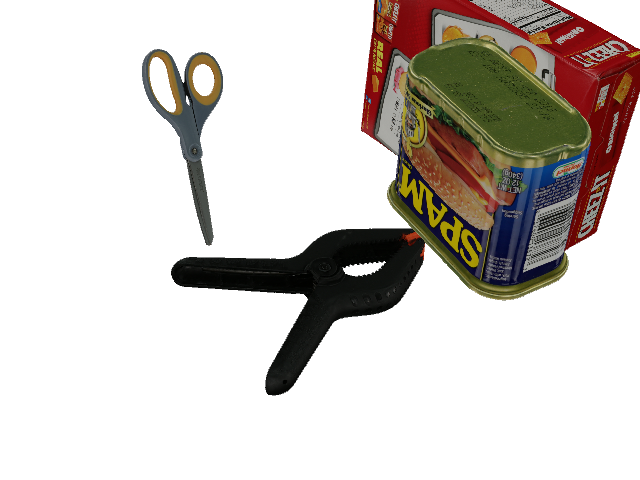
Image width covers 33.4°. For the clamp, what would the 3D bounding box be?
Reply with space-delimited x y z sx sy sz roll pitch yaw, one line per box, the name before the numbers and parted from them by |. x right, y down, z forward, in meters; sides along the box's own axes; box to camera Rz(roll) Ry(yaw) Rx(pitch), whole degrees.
clamp | 0.004 0.043 0.864 0.209 0.036 0.165 -16 42 -21

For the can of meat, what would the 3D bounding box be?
can of meat | 0.079 -0.037 0.513 0.057 0.084 0.102 -20 47 -23

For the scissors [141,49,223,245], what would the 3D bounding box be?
scissors | -0.119 -0.105 1.094 0.096 0.202 0.016 -30 14 -31

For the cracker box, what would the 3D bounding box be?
cracker box | 0.131 -0.111 0.820 0.072 0.164 0.214 -27 50 -32
